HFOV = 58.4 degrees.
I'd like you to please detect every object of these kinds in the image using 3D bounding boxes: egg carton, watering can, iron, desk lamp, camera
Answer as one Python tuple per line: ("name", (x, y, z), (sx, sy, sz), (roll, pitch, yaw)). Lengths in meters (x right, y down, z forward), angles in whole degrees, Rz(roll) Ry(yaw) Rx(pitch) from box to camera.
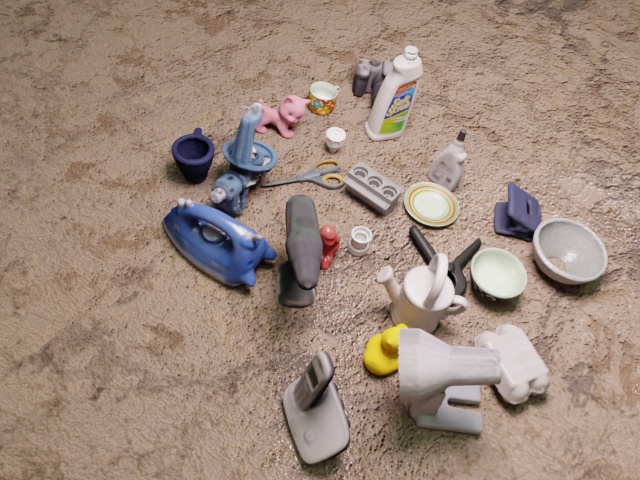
("egg carton", (0.366, 0.237, 1.102), (0.107, 0.069, 0.150), (-16, 59, -19))
("watering can", (0.197, 0.099, 1.095), (0.173, 0.194, 0.101), (-1, 55, -10))
("iron", (-0.215, -0.018, 1.142), (0.258, 0.141, 0.119), (28, 55, 11))
("desk lamp", (0.211, 0.240, 0.986), (0.203, 0.213, 0.118), (8, 54, -3))
("camera", (0.159, -0.408, 1.505), (0.143, 0.101, 0.137), (10, 54, -2))

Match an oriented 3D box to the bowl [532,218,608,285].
("bowl", (0.541, 0.036, 1.270), (0.167, 0.075, 0.167), (5, 54, -6))

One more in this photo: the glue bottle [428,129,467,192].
("glue bottle", (0.308, -0.191, 1.331), (0.078, 0.173, 0.037), (41, 59, 19))

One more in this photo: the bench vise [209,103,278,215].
("bench vise", (-0.155, -0.166, 1.208), (0.121, 0.220, 0.207), (11, 54, -1))

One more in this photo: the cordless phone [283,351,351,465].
("cordless phone", (0.002, 0.275, 0.944), (0.094, 0.185, 0.147), (-15, 59, -19))

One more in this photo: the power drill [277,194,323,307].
("power drill", (-0.036, 0.038, 1.090), (0.076, 0.208, 0.229), (0, 55, -9))

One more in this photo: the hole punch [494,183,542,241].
("hole punch", (0.464, -0.067, 1.321), (0.101, 0.091, 0.108), (13, 54, 0))

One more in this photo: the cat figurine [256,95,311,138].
("cat figurine", (-0.090, -0.313, 1.386), (0.128, 0.118, 0.067), (9, 54, -3))

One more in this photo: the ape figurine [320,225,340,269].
("ape figurine", (0.011, 0.004, 1.194), (0.078, 0.092, 0.076), (-23, 62, -23))

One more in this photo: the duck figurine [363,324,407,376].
("duck figurine", (0.130, 0.200, 1.079), (0.077, 0.086, 0.105), (39, 58, 18))

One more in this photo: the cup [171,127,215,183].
("cup", (-0.279, -0.184, 1.277), (0.092, 0.095, 0.117), (6, 54, -5))
